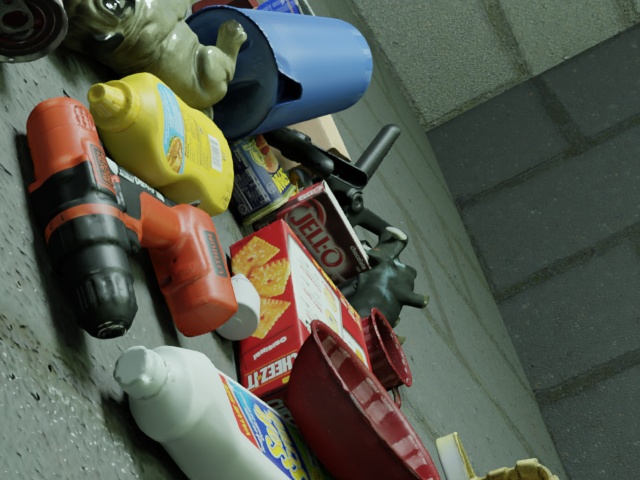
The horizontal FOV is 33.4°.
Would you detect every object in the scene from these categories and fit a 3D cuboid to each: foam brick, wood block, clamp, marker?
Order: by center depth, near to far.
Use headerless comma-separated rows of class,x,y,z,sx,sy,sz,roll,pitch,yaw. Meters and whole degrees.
marker,-0.148,-0.040,0.862,0.121,0.020,0.020,38,28,-63
clamp,-0.020,-0.110,1.304,0.172,0.039,0.120,37,6,32
foam brick,-0.118,-0.291,1.378,0.053,0.078,0.051,54,14,-37
clamp,0.041,-0.044,1.381,0.209,0.036,0.164,-28,117,-38
wood block,-0.048,-0.181,1.412,0.206,0.091,0.090,66,12,15

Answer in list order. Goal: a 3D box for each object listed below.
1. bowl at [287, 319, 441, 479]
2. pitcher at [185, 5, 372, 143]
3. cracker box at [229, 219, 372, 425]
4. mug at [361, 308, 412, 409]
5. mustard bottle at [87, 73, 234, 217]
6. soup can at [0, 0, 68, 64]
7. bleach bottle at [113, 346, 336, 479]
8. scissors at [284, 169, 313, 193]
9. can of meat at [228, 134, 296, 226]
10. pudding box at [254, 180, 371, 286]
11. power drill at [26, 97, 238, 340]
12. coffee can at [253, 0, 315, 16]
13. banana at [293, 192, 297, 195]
bowl,0.024,0.140,0.817,0.162,0.055,0.162,51,6,-8
pitcher,-0.051,-0.185,1.142,0.149,0.145,0.242,59,30,6
cracker box,-0.012,0.109,0.997,0.164,0.072,0.214,53,17,-36
mug,0.047,0.142,1.146,0.093,0.081,0.117,38,28,-64
mustard bottle,-0.138,-0.088,0.906,0.191,0.058,0.096,37,43,-64
soup can,-0.219,-0.184,0.750,0.068,0.068,0.102,45,21,-56
bleach bottle,-0.056,0.151,0.746,0.250,0.068,0.102,48,16,-44
scissors,-0.008,0.001,1.264,0.202,0.016,0.096,65,-29,10
can of meat,-0.075,-0.071,1.152,0.084,0.057,0.102,59,13,-8
pudding box,-0.008,0.002,1.193,0.113,0.090,0.039,58,13,-24
power drill,-0.128,0.007,0.756,0.187,0.057,0.184,44,24,-58
coffee can,-0.069,-0.234,1.315,0.102,0.140,0.103,58,13,-23
banana,-0.058,-0.086,1.224,0.198,0.070,0.037,55,8,-1
